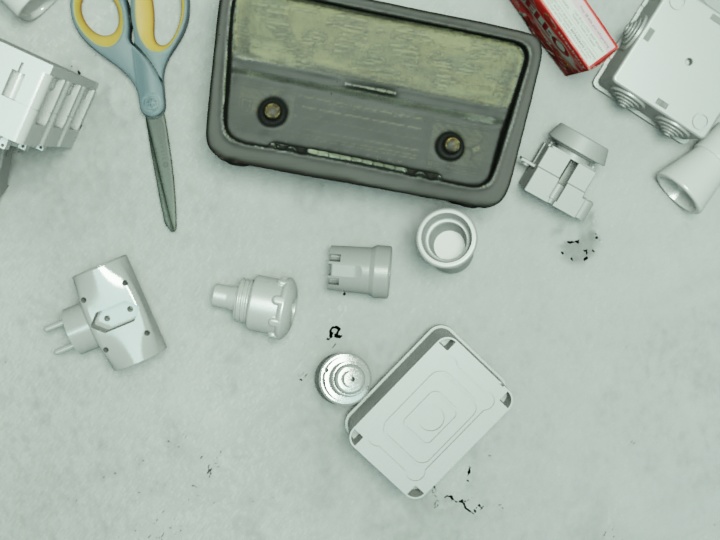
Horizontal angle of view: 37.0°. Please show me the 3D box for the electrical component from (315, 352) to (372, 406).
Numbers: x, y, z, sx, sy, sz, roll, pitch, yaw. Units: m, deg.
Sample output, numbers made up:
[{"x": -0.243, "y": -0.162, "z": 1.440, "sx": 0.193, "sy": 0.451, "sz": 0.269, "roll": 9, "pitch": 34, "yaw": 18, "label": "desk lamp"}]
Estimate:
[{"x": -0.011, "y": 0.082, "z": 0.807, "sx": 0.040, "sy": 0.078, "sz": 0.040, "roll": 1, "pitch": 84, "yaw": -8, "label": "electrical component"}]

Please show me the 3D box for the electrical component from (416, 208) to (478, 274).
[{"x": 0.067, "y": -0.018, "z": 0.801, "sx": 0.044, "sy": 0.065, "sz": 0.044, "roll": -1, "pitch": 81, "yaw": 8, "label": "electrical component"}]

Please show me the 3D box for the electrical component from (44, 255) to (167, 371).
[{"x": -0.197, "y": 0.039, "z": 0.807, "sx": 0.079, "sy": 0.043, "sz": 0.077, "roll": -22, "pitch": 97, "yaw": 0, "label": "electrical component"}]

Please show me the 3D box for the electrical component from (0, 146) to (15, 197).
[{"x": -0.284, "y": -0.064, "z": 0.775, "sx": 0.042, "sy": 0.063, "sz": 0.081, "roll": 24, "pitch": 136, "yaw": -5, "label": "electrical component"}]

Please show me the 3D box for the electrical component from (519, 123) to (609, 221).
[{"x": 0.155, "y": -0.077, "z": 0.810, "sx": 0.066, "sy": 0.048, "sz": 0.055, "roll": 29, "pitch": 102, "yaw": -5, "label": "electrical component"}]

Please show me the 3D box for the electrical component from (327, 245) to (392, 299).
[{"x": 0.000, "y": 0.000, "z": 0.815, "sx": 0.046, "sy": 0.040, "sz": 0.040, "roll": 5, "pitch": 96, "yaw": 3, "label": "electrical component"}]

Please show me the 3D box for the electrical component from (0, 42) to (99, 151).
[{"x": -0.245, "y": -0.123, "z": 0.732, "sx": 0.089, "sy": 0.150, "sz": 0.061, "roll": 24, "pitch": 94, "yaw": -5, "label": "electrical component"}]

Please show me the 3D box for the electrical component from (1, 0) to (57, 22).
[{"x": -0.228, "y": -0.233, "z": 0.769, "sx": 0.095, "sy": 0.053, "sz": 0.059, "roll": -43, "pitch": 97, "yaw": 3, "label": "electrical component"}]

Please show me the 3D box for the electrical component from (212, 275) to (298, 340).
[{"x": -0.080, "y": 0.024, "z": 0.812, "sx": 0.062, "sy": 0.048, "sz": 0.048, "roll": 11, "pitch": 96, "yaw": 3, "label": "electrical component"}]

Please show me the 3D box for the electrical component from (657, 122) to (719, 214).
[{"x": 0.264, "y": -0.080, "z": 0.816, "sx": 0.065, "sy": 0.044, "sz": 0.044, "roll": -44, "pitch": 97, "yaw": -2, "label": "electrical component"}]

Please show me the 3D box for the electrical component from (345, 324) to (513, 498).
[{"x": 0.051, "y": 0.106, "z": 0.820, "sx": 0.078, "sy": 0.057, "sz": 0.113, "roll": 44, "pitch": 93, "yaw": -7, "label": "electrical component"}]

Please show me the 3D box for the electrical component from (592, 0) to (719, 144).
[{"x": 0.238, "y": -0.153, "z": 0.802, "sx": 0.100, "sy": 0.048, "sz": 0.099, "roll": 32, "pitch": 94, "yaw": -6, "label": "electrical component"}]
